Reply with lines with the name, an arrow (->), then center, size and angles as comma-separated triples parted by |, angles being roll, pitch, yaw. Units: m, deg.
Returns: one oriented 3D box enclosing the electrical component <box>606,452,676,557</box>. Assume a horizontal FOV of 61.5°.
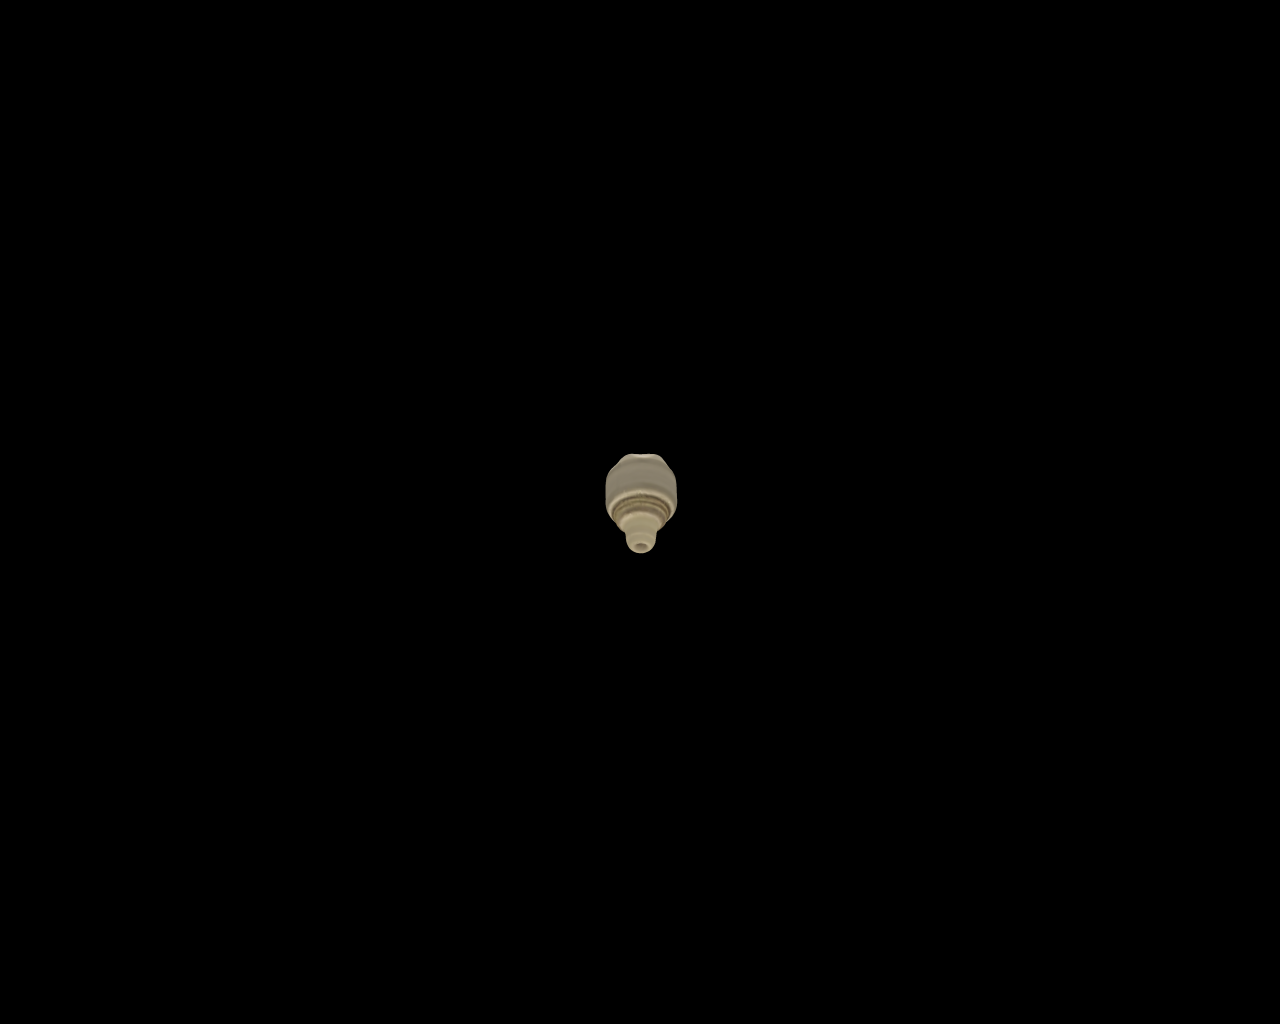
electrical component -> 0.001, -0.003, 0.650 | 0.043, 0.062, 0.043 | 0, -38, 0
